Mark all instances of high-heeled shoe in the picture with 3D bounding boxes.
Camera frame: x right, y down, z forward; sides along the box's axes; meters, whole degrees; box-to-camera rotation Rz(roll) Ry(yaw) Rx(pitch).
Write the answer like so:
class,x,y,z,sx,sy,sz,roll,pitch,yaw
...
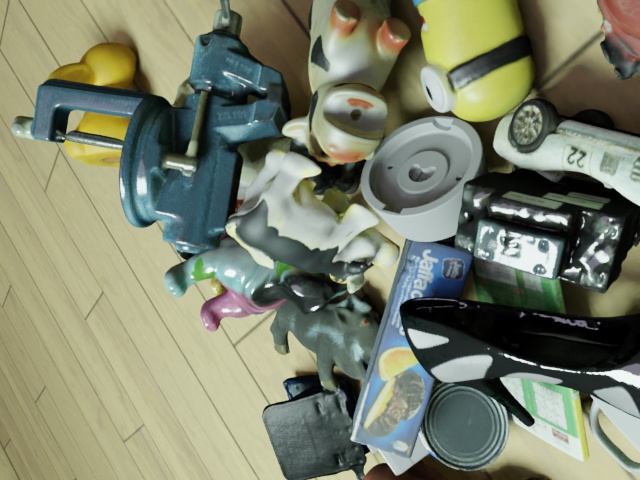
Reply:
class,x,y,z,sx,sy,sz,roll,pitch,yaw
high-heeled shoe,0.165,0.055,0.378,0.145,0.086,0.248,47,136,5

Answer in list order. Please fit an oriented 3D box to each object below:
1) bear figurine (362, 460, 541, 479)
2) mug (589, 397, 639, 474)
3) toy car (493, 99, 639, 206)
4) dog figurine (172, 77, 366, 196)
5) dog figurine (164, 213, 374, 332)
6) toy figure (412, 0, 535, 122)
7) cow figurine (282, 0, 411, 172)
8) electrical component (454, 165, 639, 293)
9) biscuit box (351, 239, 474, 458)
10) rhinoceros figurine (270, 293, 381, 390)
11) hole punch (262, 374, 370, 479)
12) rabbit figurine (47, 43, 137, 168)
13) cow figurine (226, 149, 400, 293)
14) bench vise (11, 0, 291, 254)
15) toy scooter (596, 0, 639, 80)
class,x,y,z,sx,sy,sz,roll,pitch,yaw
bear figurine,0.140,0.304,0.570,0.196,0.120,0.131,-1,123,28
mug,0.257,0.126,0.427,0.107,0.081,0.109,51,138,33
toy car,0.203,-0.054,0.358,0.202,0.073,0.056,43,126,57
dog figurine,-0.049,-0.124,0.580,0.191,0.121,0.172,-7,99,15
dog figurine,-0.052,0.015,0.622,0.219,0.192,0.108,-17,126,13
toy figure,0.117,-0.184,0.422,0.089,0.082,0.180,3,105,41
cow figurine,0.021,-0.148,0.467,0.127,0.085,0.195,121,155,-53
electrical component,0.171,-0.014,0.404,0.115,0.134,0.058,18,116,38
biscuit box,0.086,0.096,0.512,0.059,0.063,0.202,16,95,5
rhinoceros figurine,0.027,0.108,0.625,0.191,0.073,0.112,20,108,37
hole punch,0.002,0.233,0.693,0.116,0.092,0.142,-16,94,14
rabbit figurine,-0.305,-0.193,0.755,0.122,0.162,0.173,-5,86,55
cow figurine,0.001,0.000,0.485,0.098,0.167,0.068,-55,32,-4
bench vise,-0.154,-0.107,0.483,0.241,0.129,0.223,9,100,3
toy scooter,0.256,-0.125,0.330,0.184,0.075,0.135,21,121,28
